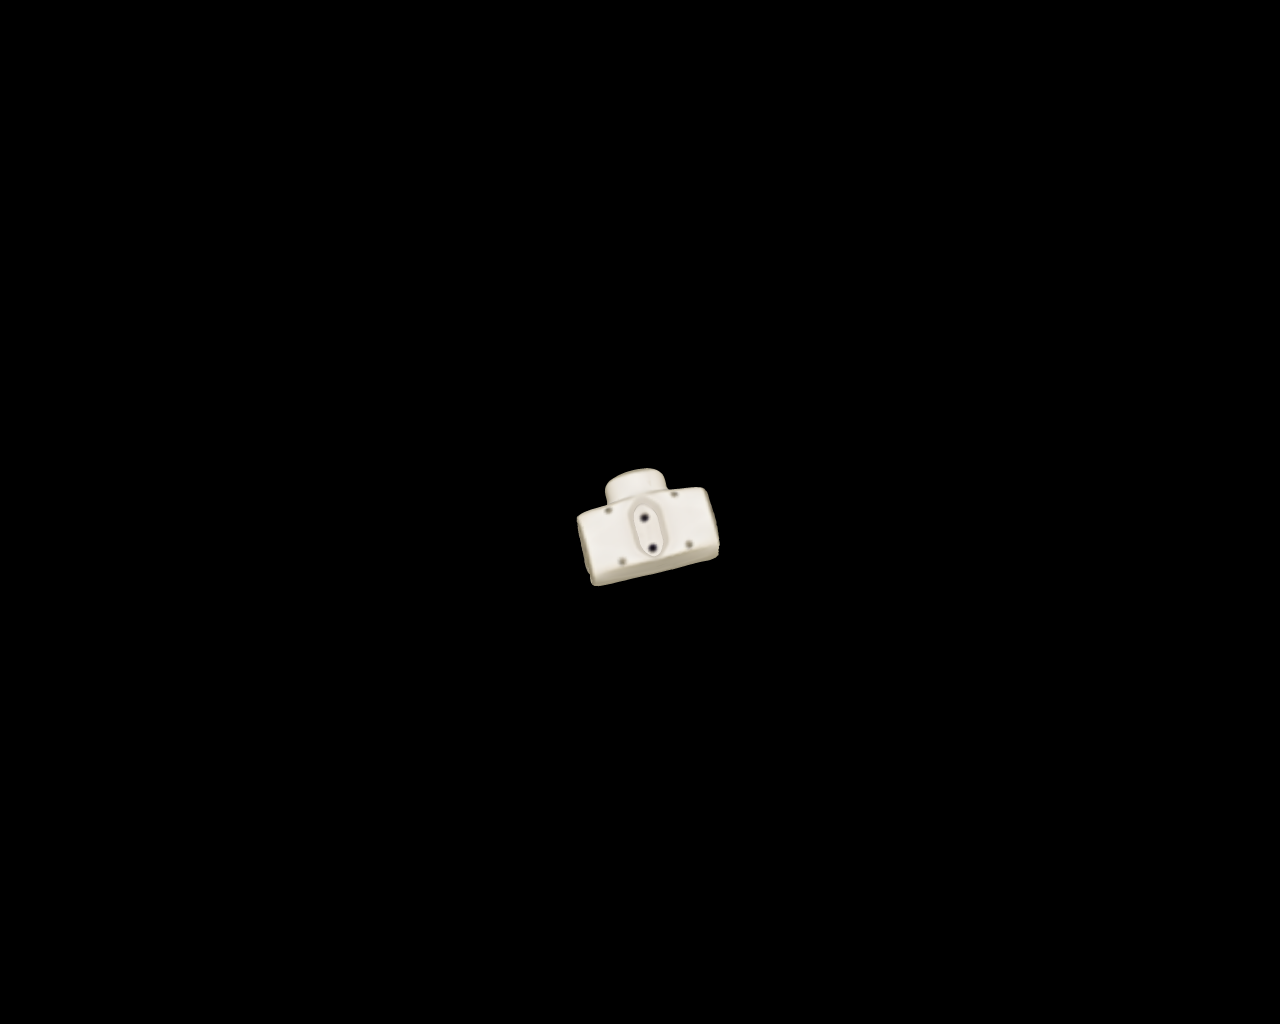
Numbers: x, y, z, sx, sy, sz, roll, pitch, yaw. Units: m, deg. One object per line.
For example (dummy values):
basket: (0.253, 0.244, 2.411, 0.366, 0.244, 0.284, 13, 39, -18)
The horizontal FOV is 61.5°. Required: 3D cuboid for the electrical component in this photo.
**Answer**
electrical component: (0.001, -0.003, 0.650, 0.077, 0.079, 0.043, -13, -15, -4)
